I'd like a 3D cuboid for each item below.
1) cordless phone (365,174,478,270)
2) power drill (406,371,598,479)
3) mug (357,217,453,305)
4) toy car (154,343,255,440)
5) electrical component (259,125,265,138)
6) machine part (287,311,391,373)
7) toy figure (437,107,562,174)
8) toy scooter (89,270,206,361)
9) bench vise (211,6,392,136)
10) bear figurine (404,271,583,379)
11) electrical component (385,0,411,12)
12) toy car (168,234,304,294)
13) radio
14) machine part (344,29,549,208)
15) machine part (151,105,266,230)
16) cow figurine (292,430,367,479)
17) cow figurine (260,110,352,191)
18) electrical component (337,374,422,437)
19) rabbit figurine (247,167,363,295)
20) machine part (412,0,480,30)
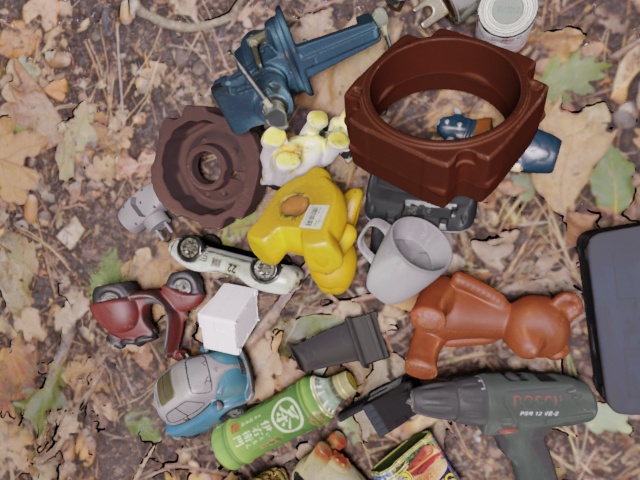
[{"bbox_3d":[0.130,-0.013,0.718,0.147,0.089,0.184,7,105,13],"label":"cordless phone"},{"bbox_3d":[0.231,0.264,0.672,0.232,0.086,0.207,-9,88,-5],"label":"power drill"},{"bbox_3d":[0.092,0.028,0.670,0.110,0.081,0.107,32,136,3],"label":"mug"},{"bbox_3d":[-0.180,0.212,0.765,0.162,0.102,0.109,-33,52,16],"label":"toy car"},{"bbox_3d":[-0.108,-0.149,0.790,0.063,0.021,0.094,-8,89,14],"label":"electrical component"},{"bbox_3d":[0.025,0.152,0.759,0.139,0.039,0.084,-17,93,12],"label":"machine part"},{"bbox_3d":[0.225,-0.124,0.691,0.155,0.064,0.057,18,133,18],"label":"toy figure"},{"bbox_3d":[-0.256,0.122,0.811,0.184,0.075,0.135,-9,90,9],"label":"toy scooter"},{"bbox_3d":[-0.021,-0.232,0.688,0.241,0.224,0.128,-21,121,5],"label":"bench vise"},{"bbox_3d":[0.216,0.115,0.669,0.196,0.132,0.120,15,126,17],"label":"bear figurine"},{"bbox_3d":[0.111,-0.363,0.718,0.078,0.045,0.102,32,99,10],"label":"electrical component"},{"bbox_3d":[-0.121,0.033,0.772,0.202,0.073,0.056,14,94,13],"label":"toy car"},{"bbox_3d":[0.396,0.091,0.648,0.131,0.073,0.229,-7,88,15],"label":"radio"},{"bbox_3d":[0.145,-0.152,0.638,0.201,0.087,0.201,32,68,26],"label":"machine part"},{"bbox_3d":[-0.155,-0.104,0.769,0.180,0.056,0.179,5,104,18],"label":"machine part"},{"bbox_3d":[0.037,0.377,0.735,0.195,0.085,0.127,46,114,15],"label":"cow figurine"},{"bbox_3d":[-0.003,-0.121,0.727,0.167,0.098,0.068,-26,72,-25],"label":"cow figurine"},{"bbox_3d":[0.086,0.228,0.727,0.119,0.075,0.048,-33,84,9],"label":"electrical component"},{"bbox_3d":[-0.001,-0.002,0.713,0.122,0.173,0.162,-5,49,24],"label":"rabbit figurine"},{"bbox_3d":[0.225,-0.351,0.671,0.243,0.079,0.079,-33,84,12],"label":"machine part"}]
